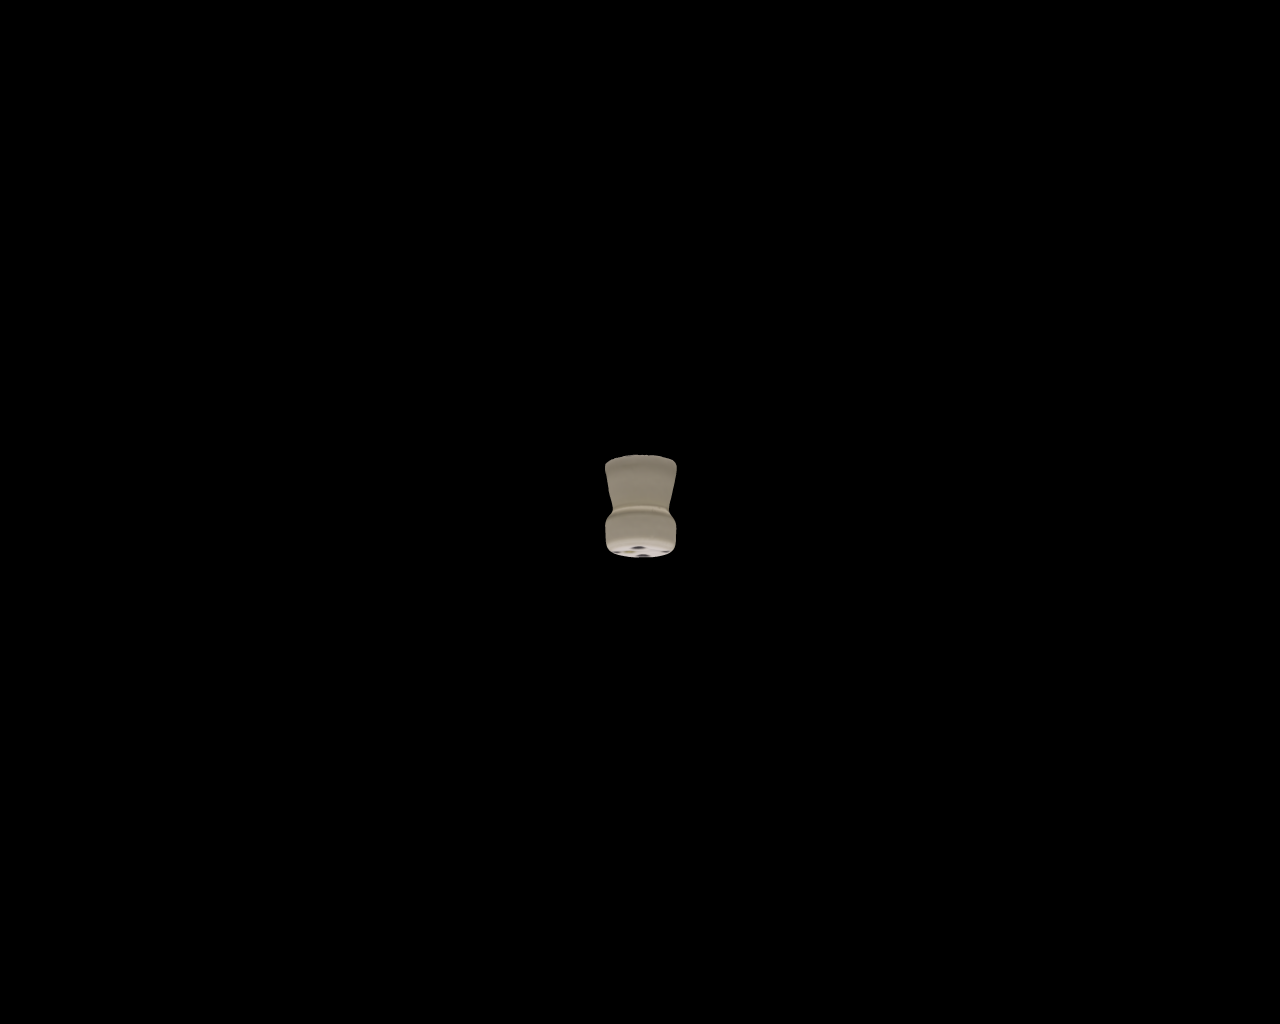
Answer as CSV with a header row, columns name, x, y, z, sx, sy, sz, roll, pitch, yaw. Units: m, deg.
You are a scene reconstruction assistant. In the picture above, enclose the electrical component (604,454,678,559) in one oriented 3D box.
name,x,y,z,sx,sy,sz,roll,pitch,yaw
electrical component,0.001,-0.003,0.650,0.045,0.055,0.045,0,-13,0
